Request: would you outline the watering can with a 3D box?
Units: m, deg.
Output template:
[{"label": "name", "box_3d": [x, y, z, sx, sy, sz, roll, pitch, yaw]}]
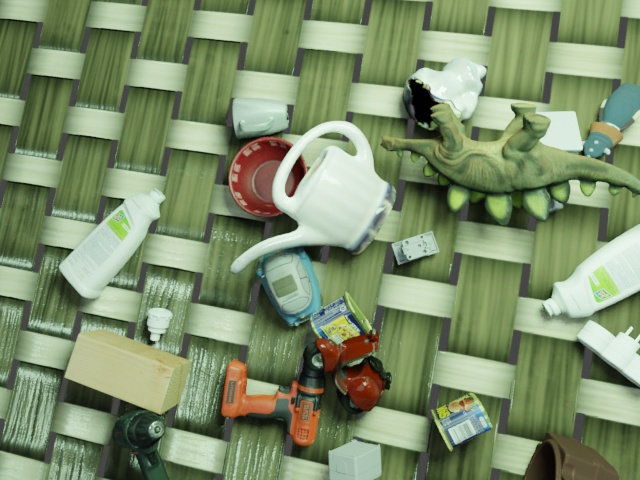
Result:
[{"label": "watering can", "box_3d": [0.003, -0.048, 0.946, 0.223, 0.350, 0.104, 32, -8, -12]}]

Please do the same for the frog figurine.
[{"label": "frog figurine", "box_3d": [0.241, -0.288, 0.993, 0.138, 0.119, 0.162, 29, 53, 19]}]
